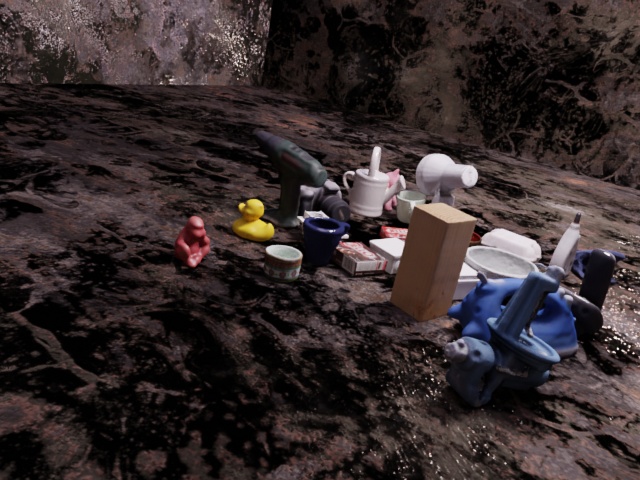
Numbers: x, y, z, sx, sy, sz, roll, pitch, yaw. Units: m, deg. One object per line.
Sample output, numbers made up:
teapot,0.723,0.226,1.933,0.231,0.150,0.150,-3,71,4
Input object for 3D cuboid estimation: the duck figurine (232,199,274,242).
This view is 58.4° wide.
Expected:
duck figurine,-0.151,-0.050,1.329,0.104,0.086,0.078,21,23,25

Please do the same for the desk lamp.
desk lamp,0.350,-0.119,1.581,0.118,0.213,0.202,0,24,-27

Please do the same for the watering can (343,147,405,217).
watering can,0.156,-0.171,1.642,0.173,0.194,0.101,7,21,-10

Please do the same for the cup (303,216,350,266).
cup,0.012,0.005,1.258,0.118,0.095,0.091,-6,27,-37

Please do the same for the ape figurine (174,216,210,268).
ape figurine,-0.254,-0.002,1.145,0.078,0.092,0.075,-7,28,-40

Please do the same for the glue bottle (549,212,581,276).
glue bottle,0.625,0.012,1.441,0.078,0.173,0.037,-10,30,-44

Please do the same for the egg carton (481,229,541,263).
egg carton,0.493,0.025,1.486,0.149,0.069,0.107,24,24,30

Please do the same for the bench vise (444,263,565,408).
bench vise,0.293,0.145,0.864,0.208,0.220,0.121,-10,29,-43

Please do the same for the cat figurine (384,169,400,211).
cat figurine,0.213,-0.162,1.757,0.067,0.118,0.128,17,22,14

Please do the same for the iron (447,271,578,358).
iron,0.376,0.133,1.047,0.258,0.141,0.118,7,21,-11

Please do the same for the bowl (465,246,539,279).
bowl,0.400,0.079,1.292,0.167,0.075,0.167,10,21,-4

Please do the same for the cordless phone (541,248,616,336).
cordless phone,0.520,0.090,1.169,0.094,0.185,0.147,-7,27,-39

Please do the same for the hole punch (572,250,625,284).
hole punch,0.716,0.053,1.495,0.109,0.091,0.101,7,21,-9

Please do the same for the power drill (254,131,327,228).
power drill,-0.090,-0.148,1.439,0.228,0.208,0.076,24,24,30

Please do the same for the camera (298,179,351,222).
camera,0.012,-0.099,1.516,0.143,0.101,0.136,-2,24,-30
